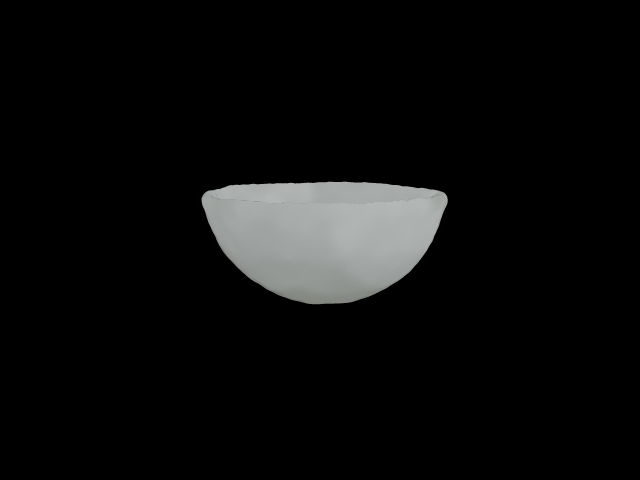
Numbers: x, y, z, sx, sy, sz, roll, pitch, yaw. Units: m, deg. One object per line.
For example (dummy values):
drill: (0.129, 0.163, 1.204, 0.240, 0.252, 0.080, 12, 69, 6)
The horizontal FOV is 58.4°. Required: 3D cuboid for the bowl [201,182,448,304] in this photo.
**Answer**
bowl: (0.004, 0.001, 0.400, 0.167, 0.075, 0.167, 0, 10, 0)
